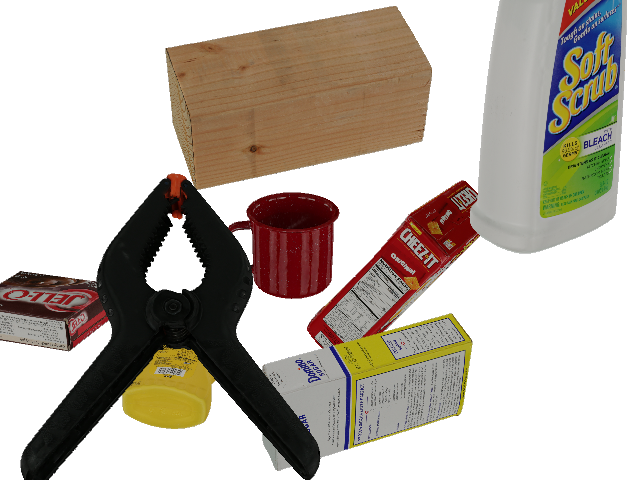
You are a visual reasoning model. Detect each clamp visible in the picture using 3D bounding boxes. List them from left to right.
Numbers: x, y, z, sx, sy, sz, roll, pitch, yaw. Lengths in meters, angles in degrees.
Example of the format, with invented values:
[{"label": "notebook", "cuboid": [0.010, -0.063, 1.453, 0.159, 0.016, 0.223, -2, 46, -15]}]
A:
[{"label": "clamp", "cuboid": [-0.078, 0.053, 0.640, 0.164, 0.210, 0.036, 6, -33, -2]}]

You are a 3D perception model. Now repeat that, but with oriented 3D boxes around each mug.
[{"label": "mug", "cuboid": [-0.040, 0.007, 1.084, 0.117, 0.081, 0.093, -1, 26, -5]}]

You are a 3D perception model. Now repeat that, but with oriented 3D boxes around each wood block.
[{"label": "wood block", "cuboid": [-0.019, -0.123, 0.914, 0.206, 0.090, 0.091, -13, -38, -12]}]

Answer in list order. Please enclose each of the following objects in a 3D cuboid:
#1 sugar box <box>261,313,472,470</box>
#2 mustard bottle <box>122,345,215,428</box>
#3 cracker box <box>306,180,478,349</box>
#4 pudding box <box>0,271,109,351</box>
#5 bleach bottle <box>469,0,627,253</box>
[{"label": "sugar box", "cuboid": [0.037, 0.126, 0.899, 0.176, 0.093, 0.048, -11, 39, -16]}, {"label": "mustard bottle", "cuboid": [-0.162, 0.143, 1.248, 0.096, 0.058, 0.191, 5, 26, 4]}, {"label": "cracker box", "cuboid": [0.096, 0.037, 1.269, 0.214, 0.072, 0.163, -49, -9, 33]}, {"label": "pudding box", "cuboid": [-0.266, 0.067, 1.027, 0.114, 0.039, 0.090, 4, 20, 19]}, {"label": "bleach bottle", "cuboid": [0.148, -0.122, 0.679, 0.102, 0.251, 0.068, -19, 32, -26]}]
